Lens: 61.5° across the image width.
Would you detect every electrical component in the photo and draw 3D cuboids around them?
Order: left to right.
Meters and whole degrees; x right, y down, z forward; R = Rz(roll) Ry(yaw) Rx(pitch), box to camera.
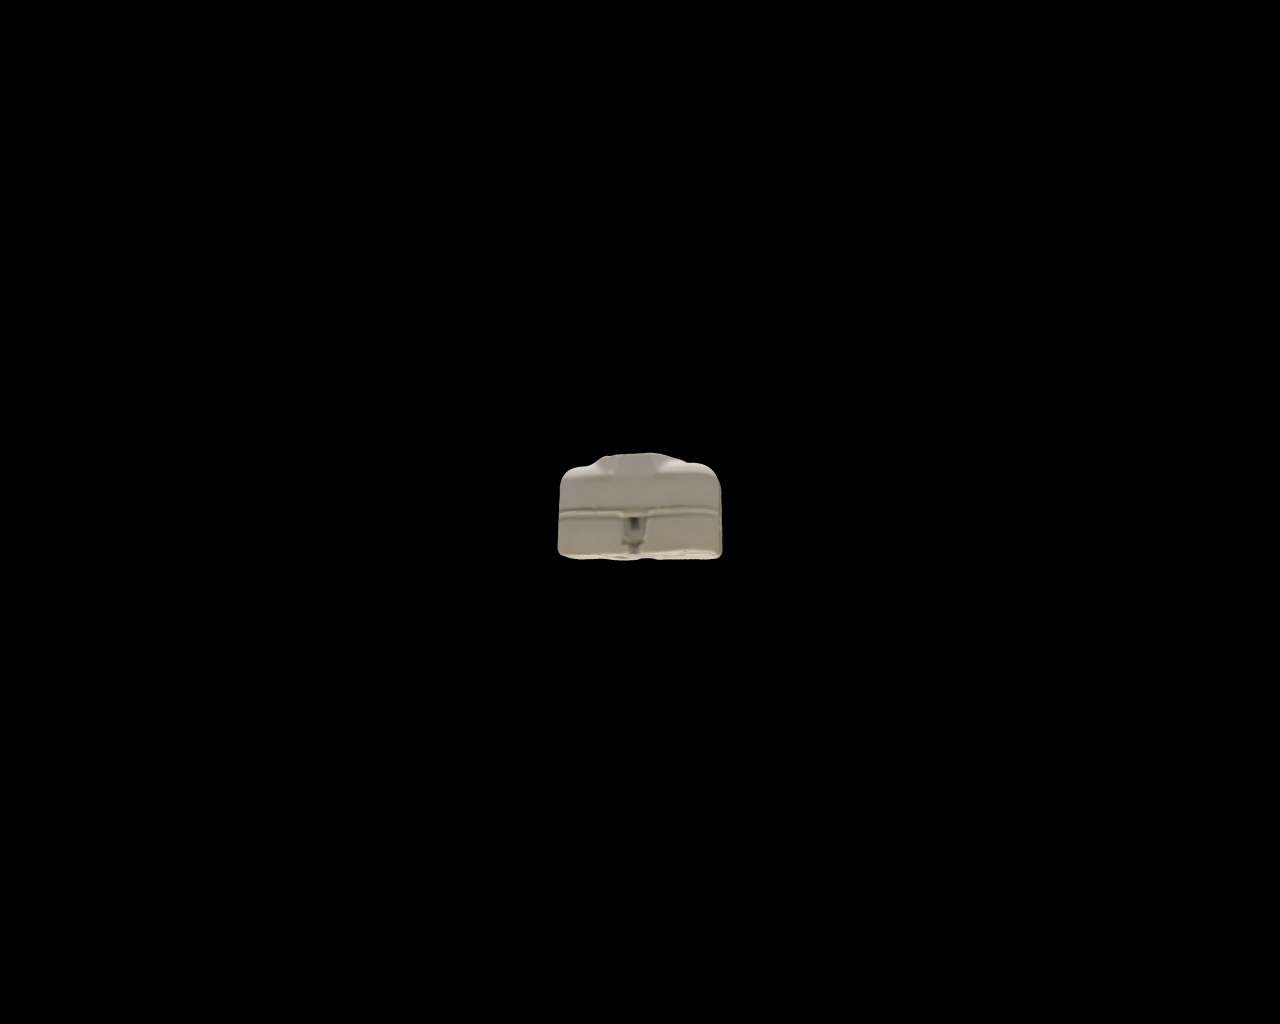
[{"bbox_3d":[0.001,-0.003,0.650,0.095,0.059,0.053,-1,-7,9],"label":"electrical component"}]
